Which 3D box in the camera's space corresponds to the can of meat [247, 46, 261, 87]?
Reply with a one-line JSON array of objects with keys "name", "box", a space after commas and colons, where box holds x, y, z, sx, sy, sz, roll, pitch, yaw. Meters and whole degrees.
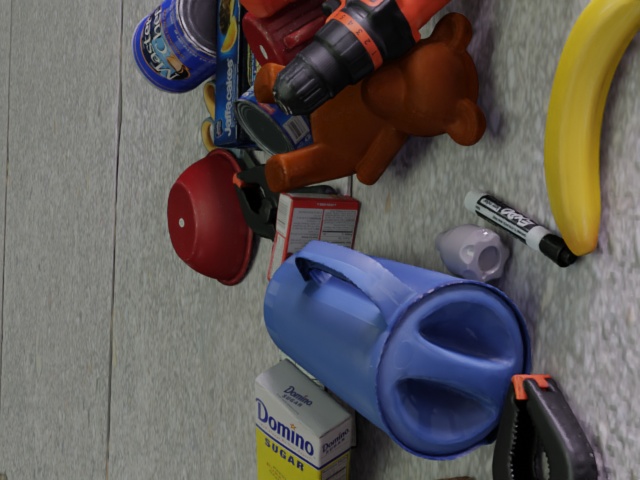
[{"name": "can of meat", "box": [-0.033, -0.197, 1.077, 0.084, 0.057, 0.102, 1, 90, 62]}]

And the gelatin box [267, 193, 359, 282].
[{"name": "gelatin box", "box": [-0.007, 0.001, 1.006, 0.030, 0.073, 0.089, 33, 118, 58]}]

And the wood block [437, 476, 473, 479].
[{"name": "wood block", "box": [0.048, 0.274, 0.883, 0.206, 0.090, 0.090, -48, 49, 49]}]

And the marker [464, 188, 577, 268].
[{"name": "marker", "box": [0.149, -0.010, 0.792, 0.121, 0.020, 0.020, 39, 122, 54]}]

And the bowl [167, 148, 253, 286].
[{"name": "bowl", "box": [-0.135, -0.024, 1.229, 0.162, 0.055, 0.162, 20, 112, 59]}]

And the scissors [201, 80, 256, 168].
[{"name": "scissors", "box": [-0.098, -0.095, 1.225, 0.202, 0.016, 0.096, 66, 148, 27]}]

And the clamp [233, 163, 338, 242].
[{"name": "clamp", "box": [-0.041, -0.019, 1.102, 0.172, 0.039, 0.120, 33, 112, 53]}]

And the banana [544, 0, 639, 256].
[{"name": "banana", "box": [0.183, -0.090, 0.718, 0.070, 0.037, 0.198, 42, 124, 53]}]

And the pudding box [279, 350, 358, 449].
[{"name": "pudding box", "box": [-0.002, 0.143, 1.028, 0.090, 0.039, 0.113, -8, 85, 58]}]

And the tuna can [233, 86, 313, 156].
[{"name": "tuna can", "box": [-0.045, -0.117, 1.070, 0.086, 0.033, 0.086, 40, 163, 15]}]

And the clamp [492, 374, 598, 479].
[{"name": "clamp", "box": [0.155, 0.203, 0.754, 0.165, 0.036, 0.210, -37, 56, 54]}]

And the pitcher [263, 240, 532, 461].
[{"name": "pitcher", "box": [0.041, 0.068, 0.858, 0.243, 0.144, 0.149, 20, 109, 62]}]

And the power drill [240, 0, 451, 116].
[{"name": "power drill", "box": [0.004, -0.190, 0.866, 0.188, 0.184, 0.057, 43, 169, 46]}]

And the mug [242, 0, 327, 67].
[{"name": "mug", "box": [-0.015, -0.190, 0.976, 0.093, 0.081, 0.117, 60, 168, -15]}]

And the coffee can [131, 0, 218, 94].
[{"name": "coffee can", "box": [-0.145, -0.236, 1.224, 0.141, 0.102, 0.103, -17, 74, 58]}]

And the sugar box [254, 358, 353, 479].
[{"name": "sugar box", "box": [-0.017, 0.202, 0.975, 0.093, 0.048, 0.176, 36, 143, 36]}]
